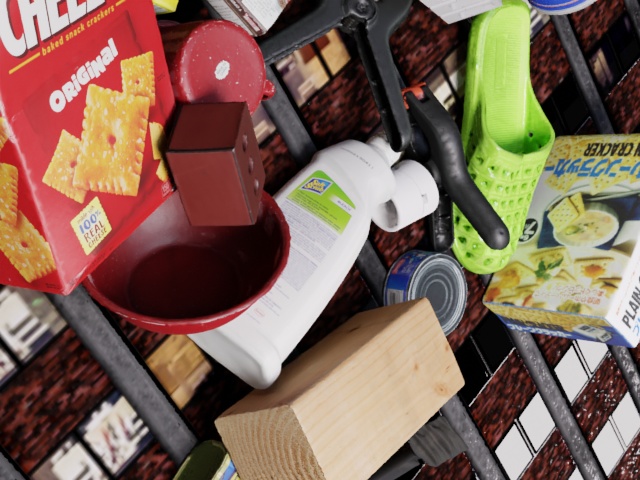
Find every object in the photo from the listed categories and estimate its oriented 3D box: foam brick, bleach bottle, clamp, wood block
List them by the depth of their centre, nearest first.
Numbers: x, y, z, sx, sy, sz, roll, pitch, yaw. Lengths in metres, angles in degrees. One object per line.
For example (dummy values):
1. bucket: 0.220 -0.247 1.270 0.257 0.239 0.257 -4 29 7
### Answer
1. foam brick: -0.074 -0.054 0.770 0.078 0.051 0.053 77 16 -47
2. wood block: 0.022 0.134 0.894 0.205 0.091 0.090 -32 101 -48
3. bleach bottle: -0.006 0.001 0.895 0.102 0.068 0.250 37 62 10
4. clamp: 0.020 -0.194 0.924 0.164 0.036 0.210 17 73 -20
5. clamp: 0.119 -0.061 0.984 0.039 0.120 0.171 -29 107 -27

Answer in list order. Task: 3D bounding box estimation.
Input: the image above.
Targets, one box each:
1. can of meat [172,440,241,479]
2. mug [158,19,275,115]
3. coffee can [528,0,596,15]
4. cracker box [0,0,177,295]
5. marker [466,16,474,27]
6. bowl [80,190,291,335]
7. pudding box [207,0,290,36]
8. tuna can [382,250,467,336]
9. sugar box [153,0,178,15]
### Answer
1. can of meat: -0.083 0.226 0.872 0.084 0.058 0.102 46 64 -31
2. mug: -0.086 -0.123 0.823 0.117 0.082 0.093 10 87 -40
3. coffee can: 0.223 -0.305 1.043 0.140 0.103 0.102 44 66 -43
4. cracker box: -0.169 -0.097 0.702 0.164 0.072 0.214 -51 141 -47
5. marker: 0.148 -0.230 1.054 0.020 0.020 0.121 -46 120 -28
6. bowl: -0.103 0.017 0.800 0.161 0.162 0.055 -37 148 -32
7. pudding box: -0.054 -0.236 0.870 0.090 0.039 0.113 45 64 -33
8. tuna can: 0.102 0.053 1.029 0.085 0.034 0.086 -4 96 -40
9. sugar box: -0.131 -0.267 0.796 0.093 0.048 0.176 20 83 -36
